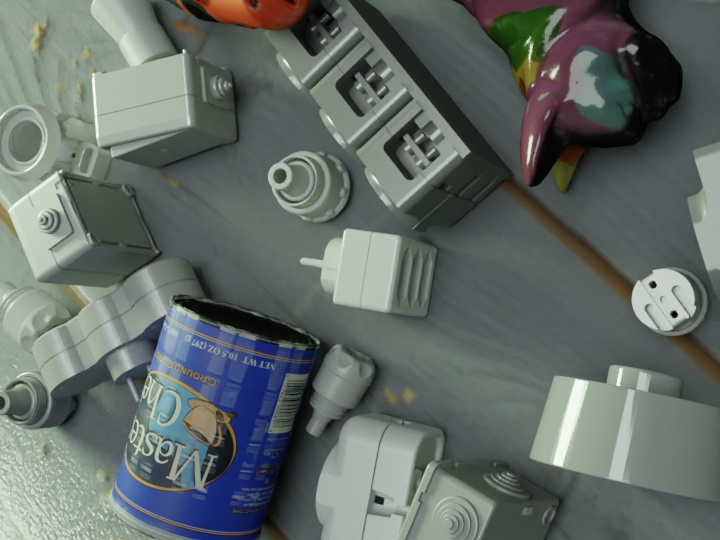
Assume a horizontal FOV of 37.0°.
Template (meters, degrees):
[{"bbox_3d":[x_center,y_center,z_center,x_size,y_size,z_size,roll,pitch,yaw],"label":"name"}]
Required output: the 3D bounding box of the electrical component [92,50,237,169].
[{"bbox_3d":[-0.131,-0.111,0.754,0.096,0.062,0.061,-9,83,23],"label":"electrical component"}]

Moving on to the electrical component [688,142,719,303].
[{"bbox_3d":[0.211,-0.014,0.547,0.062,0.150,0.089,-17,80,21],"label":"electrical component"}]

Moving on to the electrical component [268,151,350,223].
[{"bbox_3d":[-0.038,-0.058,0.709,0.048,0.062,0.048,-2,86,24],"label":"electrical component"}]

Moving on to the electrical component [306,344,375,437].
[{"bbox_3d":[-0.017,0.081,0.705,0.035,0.035,0.061,34,102,22],"label":"electrical component"}]

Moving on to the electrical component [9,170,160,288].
[{"bbox_3d":[-0.201,-0.026,0.760,0.061,0.096,0.061,-32,74,19],"label":"electrical component"}]

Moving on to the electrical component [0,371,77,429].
[{"bbox_3d":[-0.242,0.096,0.789,0.043,0.062,0.043,-2,86,24],"label":"electrical component"}]

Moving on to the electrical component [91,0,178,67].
[{"bbox_3d":[-0.162,-0.172,0.784,0.044,0.044,0.065,-35,78,18],"label":"electrical component"}]

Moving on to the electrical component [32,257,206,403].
[{"bbox_3d":[-0.163,0.057,0.761,0.138,0.052,0.073,-32,75,17],"label":"electrical component"}]

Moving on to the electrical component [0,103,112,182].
[{"bbox_3d":[-0.235,-0.092,0.801,0.078,0.057,0.058,21,95,24],"label":"electrical component"}]

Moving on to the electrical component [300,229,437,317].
[{"bbox_3d":[0.000,0.000,0.687,0.077,0.066,0.047,9,89,25],"label":"electrical component"}]

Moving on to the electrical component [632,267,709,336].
[{"bbox_3d":[0.177,0.018,0.617,0.040,0.046,0.040,-2,86,24],"label":"electrical component"}]

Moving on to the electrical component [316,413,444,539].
[{"bbox_3d":[0.011,0.141,0.678,0.059,0.054,0.095,11,91,24],"label":"electrical component"}]

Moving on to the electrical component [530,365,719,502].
[{"bbox_3d":[0.153,0.086,0.593,0.108,0.108,0.060,10,84,24],"label":"electrical component"}]

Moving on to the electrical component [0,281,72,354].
[{"bbox_3d":[-0.250,0.032,0.807,0.062,0.043,0.043,36,101,23],"label":"electrical component"}]

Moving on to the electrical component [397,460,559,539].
[{"bbox_3d":[0.066,0.162,0.629,0.048,0.100,0.099,26,97,36],"label":"electrical component"}]

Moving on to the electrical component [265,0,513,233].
[{"bbox_3d":[0.016,-0.101,0.673,0.062,0.089,0.150,-42,72,16],"label":"electrical component"}]
